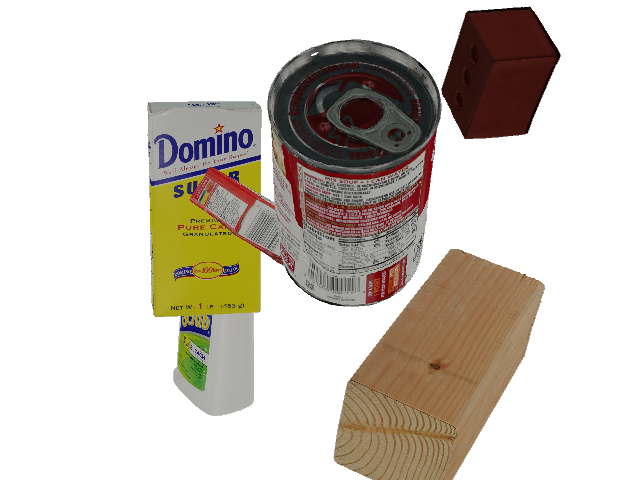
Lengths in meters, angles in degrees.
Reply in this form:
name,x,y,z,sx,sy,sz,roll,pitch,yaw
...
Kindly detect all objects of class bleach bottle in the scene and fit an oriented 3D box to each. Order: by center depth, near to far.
name,x,y,z,sx,sy,sz,roll,pitch,yaw
bleach bottle,-0.109,0.052,1.113,0.067,0.251,0.103,-12,28,-31

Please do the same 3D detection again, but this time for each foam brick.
name,x,y,z,sx,sy,sz,roll,pitch,yaw
foam brick,0.124,-0.116,0.745,0.051,0.053,0.078,-9,-37,-17

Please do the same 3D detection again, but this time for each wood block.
name,x,y,z,sx,sy,sz,roll,pitch,yaw
wood block,0.100,0.104,0.869,0.091,0.090,0.205,22,38,19

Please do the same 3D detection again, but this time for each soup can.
name,x,y,z,sx,sy,sz,roll,pitch,yaw
soup can,0.014,-0.025,0.455,0.068,0.068,0.102,0,-35,1

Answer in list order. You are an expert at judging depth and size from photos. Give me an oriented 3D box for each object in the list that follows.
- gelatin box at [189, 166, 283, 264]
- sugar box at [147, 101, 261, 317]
name,x,y,z,sx,sy,sz,roll,pitch,yaw
gelatin box,-0.031,-0.008,0.691,0.089,0.030,0.073,30,2,-35
sugar box,-0.097,-0.027,0.893,0.093,0.176,0.048,-3,16,-11
